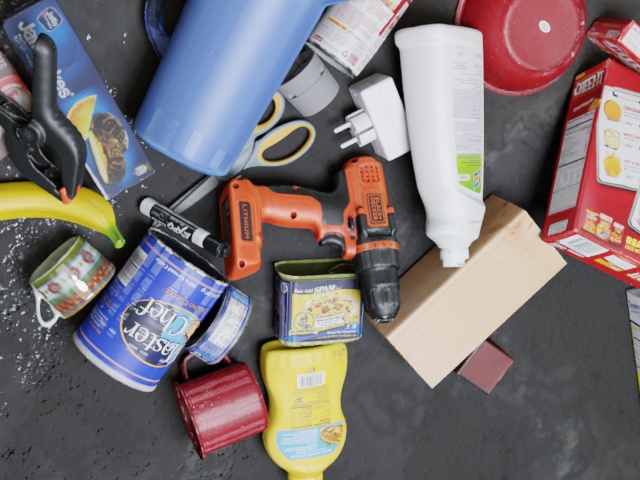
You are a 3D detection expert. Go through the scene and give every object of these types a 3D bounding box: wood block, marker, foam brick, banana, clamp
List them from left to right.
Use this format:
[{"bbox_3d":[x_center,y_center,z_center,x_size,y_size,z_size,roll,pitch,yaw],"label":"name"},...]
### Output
[{"bbox_3d":[-0.293,-0.031,1.072,0.197,0.069,0.037,3,129,-6],"label":"banana"},{"bbox_3d":[-0.265,-0.115,1.009,0.120,0.039,0.171,-16,121,31],"label":"clamp"},{"bbox_3d":[-0.138,-0.012,1.098,0.020,0.121,0.020,-36,141,-36],"label":"marker"},{"bbox_3d":[0.161,0.055,1.209,0.206,0.090,0.090,-43,112,-2],"label":"wood block"},{"bbox_3d":[0.178,0.134,1.242,0.051,0.078,0.053,34,96,-22],"label":"foam brick"}]

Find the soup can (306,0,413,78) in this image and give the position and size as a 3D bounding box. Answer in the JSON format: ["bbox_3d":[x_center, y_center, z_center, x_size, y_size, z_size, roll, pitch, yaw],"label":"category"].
[{"bbox_3d":[0.040,-0.228,1.109,0.068,0.068,0.102,35,94,-21],"label":"soup can"}]

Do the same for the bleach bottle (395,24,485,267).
[{"bbox_3d":[0.133,-0.097,1.131,0.102,0.068,0.251,-5,93,-48],"label":"bleach bottle"}]

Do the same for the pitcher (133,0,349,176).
[{"bbox_3d":[-0.096,-0.196,1.058,0.144,0.149,0.243,22,102,-36],"label":"pitcher"}]

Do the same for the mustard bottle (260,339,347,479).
[{"bbox_3d":[-0.018,0.206,1.217,0.096,0.058,0.192,-6,106,-20],"label":"mustard bottle"}]

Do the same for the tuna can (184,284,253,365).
[{"bbox_3d":[-0.111,0.088,1.144,0.033,0.086,0.086,34,94,-20],"label":"tuna can"}]

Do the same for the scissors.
[{"bbox_3d":[-0.102,-0.093,1.133,0.201,0.016,0.096,-24,111,-9],"label":"scissors"}]

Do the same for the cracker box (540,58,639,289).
[{"bbox_3d":[0.345,-0.069,1.195,0.164,0.072,0.213,23,70,-21],"label":"cracker box"}]

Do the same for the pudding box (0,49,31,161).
[{"bbox_3d":[-0.334,-0.121,1.049,0.113,0.039,0.090,-35,111,-4],"label":"pudding box"}]

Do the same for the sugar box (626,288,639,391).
[{"bbox_3d":[0.442,0.135,1.334,0.093,0.048,0.176,-15,105,-10],"label":"sugar box"}]

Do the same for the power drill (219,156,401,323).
[{"bbox_3d":[-0.007,0.001,1.125,0.187,0.057,0.184,-2,71,-20],"label":"power drill"}]

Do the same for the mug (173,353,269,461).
[{"bbox_3d":[-0.112,0.173,1.174,0.081,0.093,0.117,-19,73,-15],"label":"mug"}]

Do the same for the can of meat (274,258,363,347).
[{"bbox_3d":[0.000,0.069,1.186,0.102,0.057,0.084,-3,107,-15],"label":"can of meat"}]

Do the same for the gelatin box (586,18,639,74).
[{"bbox_3d":[0.352,-0.212,1.197,0.089,0.073,0.030,33,94,-21],"label":"gelatin box"}]

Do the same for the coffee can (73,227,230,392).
[{"bbox_3d":[-0.175,0.072,1.112,0.102,0.103,0.140,34,93,-21],"label":"coffee can"}]

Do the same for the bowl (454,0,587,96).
[{"bbox_3d":[0.232,-0.235,1.168,0.162,0.055,0.162,-4,106,-15],"label":"bowl"}]
